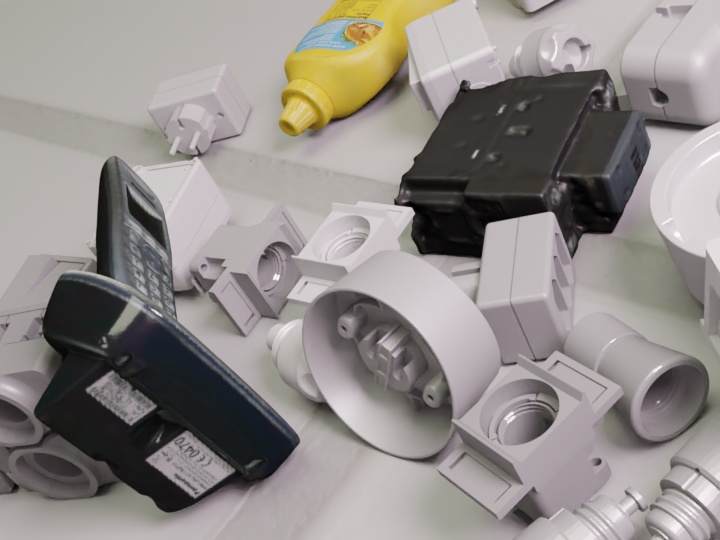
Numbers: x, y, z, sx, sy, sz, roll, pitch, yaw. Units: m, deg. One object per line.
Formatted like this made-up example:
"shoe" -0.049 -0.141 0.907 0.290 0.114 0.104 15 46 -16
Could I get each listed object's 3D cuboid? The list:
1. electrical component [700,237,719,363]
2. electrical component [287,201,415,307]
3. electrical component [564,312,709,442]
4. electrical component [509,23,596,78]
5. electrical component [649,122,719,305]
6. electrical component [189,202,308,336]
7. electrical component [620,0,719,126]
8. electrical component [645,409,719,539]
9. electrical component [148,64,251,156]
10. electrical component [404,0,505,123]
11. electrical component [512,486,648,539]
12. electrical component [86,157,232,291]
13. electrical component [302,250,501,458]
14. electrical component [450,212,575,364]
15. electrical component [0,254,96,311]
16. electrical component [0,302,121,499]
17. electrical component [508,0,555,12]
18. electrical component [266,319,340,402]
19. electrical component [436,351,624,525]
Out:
"electrical component" 0.245 0.016 0.424 0.186 0.060 0.105 -12 39 2
"electrical component" 0.000 0.000 0.633 0.042 0.063 0.081 12 55 39
"electrical component" 0.129 0.047 0.516 0.044 0.044 0.065 -37 33 -8
"electrical component" 0.126 -0.142 0.729 0.043 0.043 0.062 -46 21 -19
"electrical component" 0.203 -0.023 0.527 0.108 0.060 0.108 -18 39 15
"electrical component" -0.073 -0.002 0.702 0.064 0.042 0.081 5 49 41
"electrical component" 0.210 -0.135 0.654 0.059 0.053 0.095 16 57 43
"electrical component" 0.146 0.093 0.452 0.078 0.040 0.040 -41 39 -13
"electrical component" -0.134 -0.119 0.869 0.066 0.047 0.076 -11 42 23
"electrical component" 0.066 -0.140 0.748 0.061 0.061 0.096 -23 38 10
"electrical component" 0.089 0.121 0.458 0.078 0.040 0.040 -37 38 -8
"electrical component" -0.139 -0.023 0.753 0.062 0.061 0.096 -4 45 30
"electrical component" 0.020 0.041 0.550 0.099 0.099 0.064 19 53 45
"electrical component" 0.073 0.012 0.585 0.077 0.047 0.065 -10 41 23
"electrical component" -0.215 0.038 0.734 0.062 0.061 0.096 4 49 36
"electrical component" -0.229 0.088 0.651 0.186 0.105 0.060 -10 42 24
"electrical component" 0.172 -0.265 0.819 0.150 0.061 0.089 -28 38 3
"electrical component" -0.030 0.048 0.616 0.043 0.043 0.062 -45 39 -18
"electrical component" 0.081 0.081 0.489 0.081 0.063 0.042 -41 37 -14
